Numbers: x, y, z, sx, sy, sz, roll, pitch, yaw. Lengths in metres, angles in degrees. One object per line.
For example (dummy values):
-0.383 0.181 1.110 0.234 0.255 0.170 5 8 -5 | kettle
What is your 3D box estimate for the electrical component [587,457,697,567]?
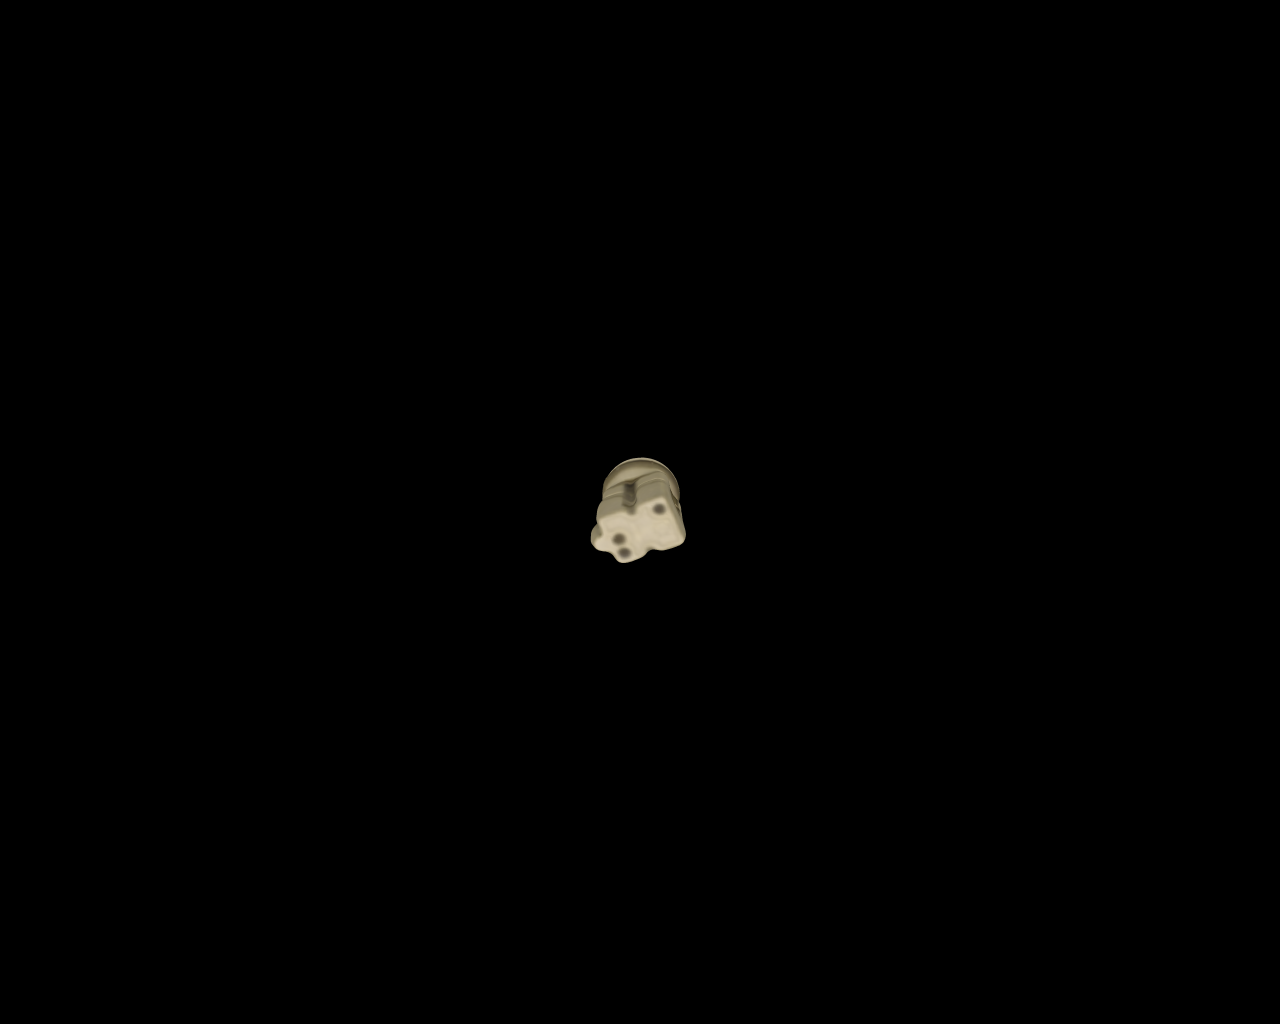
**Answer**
0.001 -0.003 0.650 0.066 0.048 0.055 -18 29 10 | electrical component
